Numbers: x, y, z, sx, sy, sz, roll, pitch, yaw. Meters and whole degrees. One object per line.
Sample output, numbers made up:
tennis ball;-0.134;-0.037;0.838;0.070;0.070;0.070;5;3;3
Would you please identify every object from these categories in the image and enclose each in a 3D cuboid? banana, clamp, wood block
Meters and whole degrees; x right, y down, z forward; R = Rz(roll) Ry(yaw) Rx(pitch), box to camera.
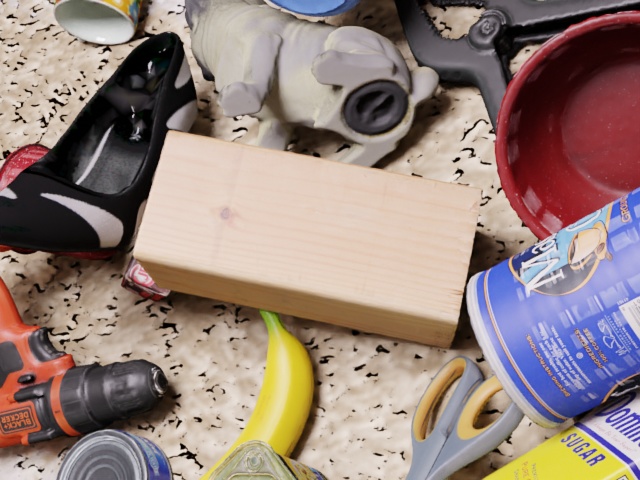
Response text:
banana;-0.057;0.144;0.742;0.070;0.037;0.198;29;86;23
clamp;0.125;-0.134;0.765;0.210;0.036;0.164;30;87;36
wood block;-0.005;0.000;0.704;0.206;0.090;0.091;12;75;7

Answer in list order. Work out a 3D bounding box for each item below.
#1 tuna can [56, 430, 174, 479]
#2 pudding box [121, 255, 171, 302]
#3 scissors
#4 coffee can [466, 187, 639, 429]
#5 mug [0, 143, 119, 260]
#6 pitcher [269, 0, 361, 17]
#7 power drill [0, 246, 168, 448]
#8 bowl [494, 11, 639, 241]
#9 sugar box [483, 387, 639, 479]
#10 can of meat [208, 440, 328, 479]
tuna can;-0.152;0.183;0.781;0.086;0.033;0.086;-11;65;24
pudding box;-0.112;-0.011;0.809;0.039;0.090;0.113;27;79;-9
scissors;0.070;0.149;0.635;0.096;0.016;0.201;-22;33;44
coffee can;0.171;0.034;0.616;0.140;0.102;0.103;-31;58;25
mug;-0.199;-0.037;0.872;0.082;0.093;0.117;9;49;26
pitcher;0.036;-0.277;0.784;0.149;0.145;0.242;5;55;32
power drill;-0.217;0.061;0.808;0.185;0.057;0.187;-16;93;20
bowl;0.192;-0.064;0.662;0.162;0.055;0.162;6;111;17
sugar box;0.139;0.147;0.606;0.176;0.093;0.048;-37;95;11
can of meat;-0.013;0.183;0.678;0.057;0.083;0.102;-46;56;4
